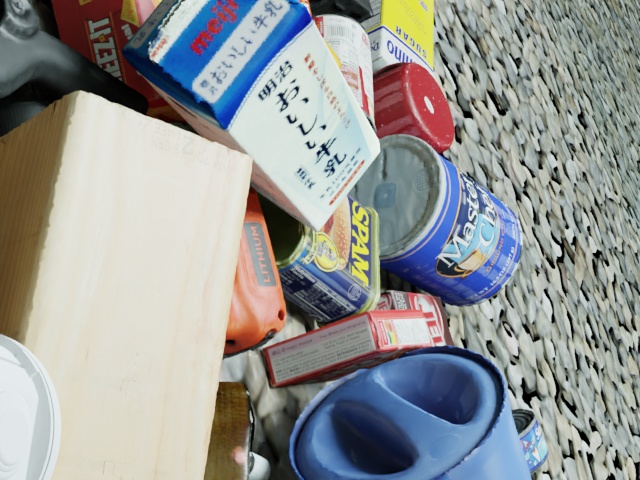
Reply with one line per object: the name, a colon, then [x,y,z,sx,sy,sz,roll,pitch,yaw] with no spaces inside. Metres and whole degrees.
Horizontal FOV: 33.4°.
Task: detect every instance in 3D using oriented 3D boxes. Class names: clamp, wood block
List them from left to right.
clamp: [-0.154,-0.114,0.511,0.171,0.039,0.120,-2,67,-62]
wood block: [-0.101,0.056,0.449,0.090,0.091,0.206,19,70,-33]

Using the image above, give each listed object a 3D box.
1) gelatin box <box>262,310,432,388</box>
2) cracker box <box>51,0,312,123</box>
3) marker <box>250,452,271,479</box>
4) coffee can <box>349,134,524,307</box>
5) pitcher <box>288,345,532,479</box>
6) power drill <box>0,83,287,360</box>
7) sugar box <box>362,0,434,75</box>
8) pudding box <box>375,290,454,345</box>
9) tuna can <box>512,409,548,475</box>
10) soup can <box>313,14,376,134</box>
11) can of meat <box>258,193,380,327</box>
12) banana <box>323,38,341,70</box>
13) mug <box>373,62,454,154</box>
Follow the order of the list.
gelatin box: [0.019,0.073,0.710,0.073,0.089,0.030,6,65,-57]
cracker box: [-0.086,-0.163,0.706,0.213,0.072,0.164,-14,91,-62]
marker: [-0.072,0.113,0.603,0.121,0.020,0.020,38,40,-41]
coffee can: [0.090,-0.013,0.875,0.140,0.103,0.103,29,47,-48]
pitcher: [0.084,0.201,0.658,0.149,0.145,0.243,-44,122,-37]
power drill: [-0.104,-0.004,0.596,0.187,0.057,0.184,8,65,-54]
sugar box: [0.072,-0.201,1.037,0.093,0.048,0.176,42,37,-38]
pudding box: [0.078,0.098,0.842,0.089,0.039,0.113,10,62,-57]
tuna can: [0.135,0.167,0.842,0.086,0.086,0.034,-32,99,-61]
soup can: [0.009,-0.122,0.853,0.068,0.069,0.102,37,40,-42]
can of meat: [-0.005,0.001,0.757,0.083,0.058,0.102,38,39,-37]
banana: [-0.043,-0.205,0.823,0.037,0.070,0.198,-4,74,-58]
mug: [0.062,-0.109,0.917,0.093,0.082,0.117,44,36,-35]
